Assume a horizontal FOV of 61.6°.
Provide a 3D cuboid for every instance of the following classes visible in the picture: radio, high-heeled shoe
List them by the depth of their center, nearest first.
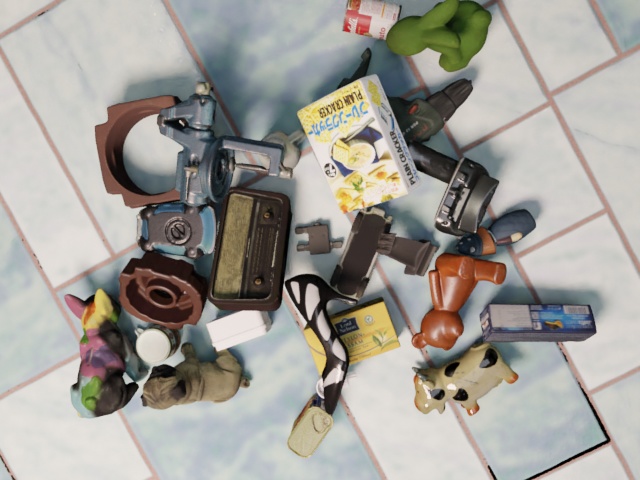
[{"bbox_3d":[-0.014,0.189,0.995,0.145,0.086,0.248,10,88,8],"label":"high-heeled shoe"},{"bbox_3d":[-0.128,0.020,1.024,0.131,0.073,0.229,5,74,2],"label":"radio"}]

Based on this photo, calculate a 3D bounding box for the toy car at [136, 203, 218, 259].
[{"bbox_3d":[-0.270,-0.019,1.050,0.162,0.103,0.109,-1,90,7],"label":"toy car"}]

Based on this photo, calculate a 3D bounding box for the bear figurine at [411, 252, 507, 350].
[{"bbox_3d":[0.254,0.124,1.018,0.120,0.132,0.195,14,88,-25],"label":"bear figurine"}]

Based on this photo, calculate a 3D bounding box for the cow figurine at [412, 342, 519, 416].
[{"bbox_3d":[0.267,0.270,1.046,0.195,0.085,0.127,-37,90,2],"label":"cow figurine"}]

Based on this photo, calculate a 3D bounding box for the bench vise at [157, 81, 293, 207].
[{"bbox_3d":[-0.162,-0.160,0.948,0.241,0.129,0.223,11,94,9],"label":"bench vise"}]

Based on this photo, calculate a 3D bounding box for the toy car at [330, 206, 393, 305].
[{"bbox_3d":[0.079,0.029,1.058,0.074,0.056,0.201,22,93,8],"label":"toy car"}]

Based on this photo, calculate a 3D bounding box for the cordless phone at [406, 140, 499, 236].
[{"bbox_3d":[0.224,-0.097,1.009,0.184,0.089,0.146,23,94,-9],"label":"cordless phone"}]

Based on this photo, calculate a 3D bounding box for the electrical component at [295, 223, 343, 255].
[{"bbox_3d":[-0.002,-0.003,1.076,0.094,0.021,0.063,-4,93,4],"label":"electrical component"}]

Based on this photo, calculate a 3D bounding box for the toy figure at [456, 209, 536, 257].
[{"bbox_3d":[0.337,-0.007,1.036,0.154,0.064,0.057,-27,98,4],"label":"toy figure"}]

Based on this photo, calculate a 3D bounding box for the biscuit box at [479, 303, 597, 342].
[{"bbox_3d":[0.414,0.158,1.024,0.203,0.062,0.059,1,60,-2],"label":"biscuit box"}]

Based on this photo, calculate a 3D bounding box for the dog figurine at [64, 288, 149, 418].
[{"bbox_3d":[-0.433,0.206,1.042,0.109,0.191,0.219,-11,108,10],"label":"dog figurine"}]

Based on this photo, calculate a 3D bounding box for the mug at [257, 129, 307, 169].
[{"bbox_3d":[-0.072,-0.174,1.028,0.109,0.107,0.080,-30,93,7],"label":"mug"}]

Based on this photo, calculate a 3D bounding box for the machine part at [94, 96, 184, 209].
[{"bbox_3d":[-0.322,-0.170,1.054,0.201,0.087,0.201,-10,91,3],"label":"machine part"}]

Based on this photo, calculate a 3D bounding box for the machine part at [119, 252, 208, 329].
[{"bbox_3d":[-0.302,0.099,1.041,0.179,0.056,0.179,6,133,7],"label":"machine part"}]

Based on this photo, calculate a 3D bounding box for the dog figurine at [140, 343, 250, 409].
[{"bbox_3d":[-0.231,0.278,1.023,0.172,0.190,0.121,-1,94,2],"label":"dog figurine"}]

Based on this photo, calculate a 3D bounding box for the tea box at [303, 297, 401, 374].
[{"bbox_3d":[0.063,0.187,1.061,0.170,0.068,0.098,-22,92,5],"label":"tea box"}]

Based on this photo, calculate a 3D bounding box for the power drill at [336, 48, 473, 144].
[{"bbox_3d":[0.147,-0.271,1.030,0.207,0.086,0.232,40,97,-7],"label":"power drill"}]

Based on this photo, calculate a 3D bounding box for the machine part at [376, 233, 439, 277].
[{"bbox_3d":[0.168,0.025,1.034,0.138,0.039,0.084,24,102,-35],"label":"machine part"}]

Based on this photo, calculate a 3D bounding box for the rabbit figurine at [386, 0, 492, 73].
[{"bbox_3d":[0.209,-0.364,0.967,0.170,0.159,0.121,-11,101,-11],"label":"rabbit figurine"}]
